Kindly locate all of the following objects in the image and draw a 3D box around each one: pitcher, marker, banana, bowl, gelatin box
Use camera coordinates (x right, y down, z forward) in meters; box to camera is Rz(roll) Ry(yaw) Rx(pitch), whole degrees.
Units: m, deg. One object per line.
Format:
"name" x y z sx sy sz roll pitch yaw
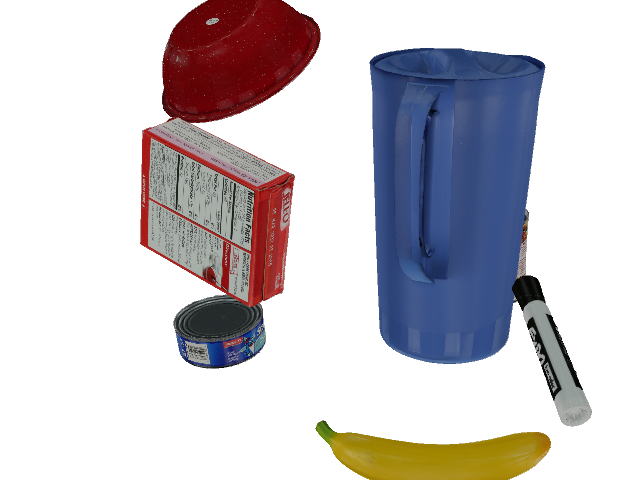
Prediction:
"pitcher" 0.099 -0.026 0.846 0.149 0.243 0.145 -8 21 -21
"marker" 0.143 0.065 0.670 0.020 0.020 0.121 0 39 -8
"banana" 0.096 0.173 0.865 0.197 0.037 0.069 6 38 -4
"bowl" -0.084 -0.178 0.966 0.162 0.162 0.055 0 -44 34
"gelatin box" -0.057 -0.016 0.572 0.089 0.073 0.030 27 37 30

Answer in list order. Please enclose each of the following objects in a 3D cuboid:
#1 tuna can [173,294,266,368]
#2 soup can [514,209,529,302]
"tuna can" -0.095 0.086 1.017 0.086 0.034 0.086 -6 25 3
"soup can" 0.205 0.014 1.227 0.068 0.102 0.068 -4 29 2
